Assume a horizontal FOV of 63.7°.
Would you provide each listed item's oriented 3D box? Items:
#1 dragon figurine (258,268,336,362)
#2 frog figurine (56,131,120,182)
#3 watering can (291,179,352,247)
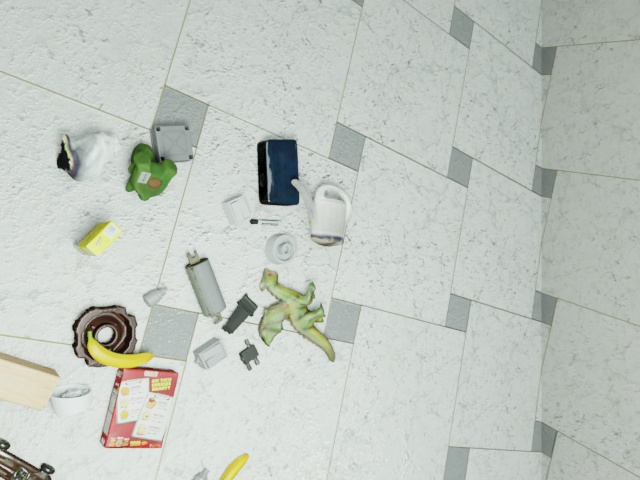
[{"bbox_3d":[-0.099,0.282,1.778,0.244,0.122,0.408,-20,98,-17],"label":"dragon figurine"},{"bbox_3d":[-0.616,-0.229,1.407,0.161,0.124,0.135,-16,131,-44],"label":"frog figurine"},{"bbox_3d":[0.006,-0.092,1.831,0.346,0.104,0.225,10,81,-51],"label":"watering can"}]
